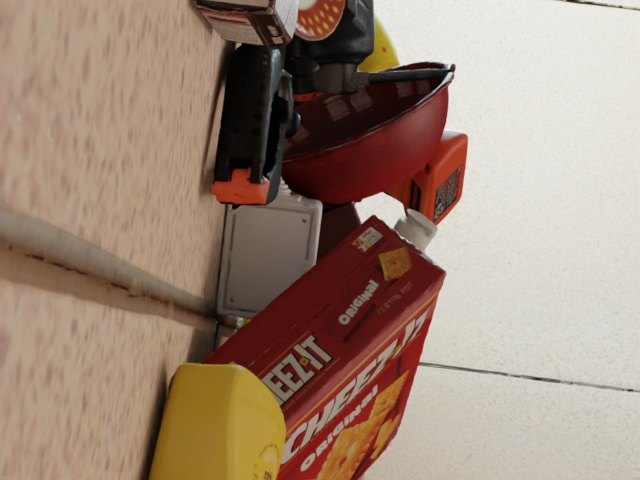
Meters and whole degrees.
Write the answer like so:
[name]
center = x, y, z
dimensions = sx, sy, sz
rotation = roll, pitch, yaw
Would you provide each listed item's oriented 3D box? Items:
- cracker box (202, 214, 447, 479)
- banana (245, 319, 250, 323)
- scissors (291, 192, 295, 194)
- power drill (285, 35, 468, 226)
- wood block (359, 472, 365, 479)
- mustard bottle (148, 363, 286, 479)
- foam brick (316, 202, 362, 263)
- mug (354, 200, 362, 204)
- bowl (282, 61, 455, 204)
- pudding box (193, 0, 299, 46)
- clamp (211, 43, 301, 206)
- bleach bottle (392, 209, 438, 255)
[cracker box]
center = -0.005, 0.110, 0.699
dimensions = 0.164, 0.072, 0.214
rotation = -41, 157, -29
[banana]
center = -0.043, 0.017, 1.009
dimensions = 0.070, 0.037, 0.197
rotation = 96, 1, -57
[scissors]
center = 0.008, -0.019, 0.875
dimensions = 0.201, 0.016, 0.096
rotation = -20, 103, -42
[power drill]
center = 0.036, -0.100, 0.908
dimensions = 0.057, 0.188, 0.184
rotation = -44, 154, -21
[wood block]
center = 0.002, 0.153, 1.000
dimensions = 0.090, 0.091, 0.206
rotation = 95, 3, -66
[mustard bottle]
center = -0.057, 0.158, 0.481
dimensions = 0.096, 0.058, 0.191
rotation = 81, 14, -50
[foam brick]
center = -0.005, 0.001, 0.790
dimensions = 0.051, 0.078, 0.053
rotation = -104, 173, -71
[mug]
center = -0.021, -0.008, 0.915
dimensions = 0.117, 0.093, 0.081
rotation = 23, 77, -66
[bowl]
center = 0.030, -0.071, 0.772
dimensions = 0.162, 0.162, 0.055
rotation = -81, 149, -66
[pudding box]
center = -0.029, -0.151, 0.487
dimensions = 0.090, 0.039, 0.113
rotation = -20, 114, -86
[clamp]
center = -0.034, -0.096, 0.630
dimensions = 0.210, 0.036, 0.164
rotation = -81, 171, -58
[bleach bottle]
center = 0.022, 0.089, 0.863
dimensions = 0.251, 0.102, 0.068
rotation = -57, -177, 17
